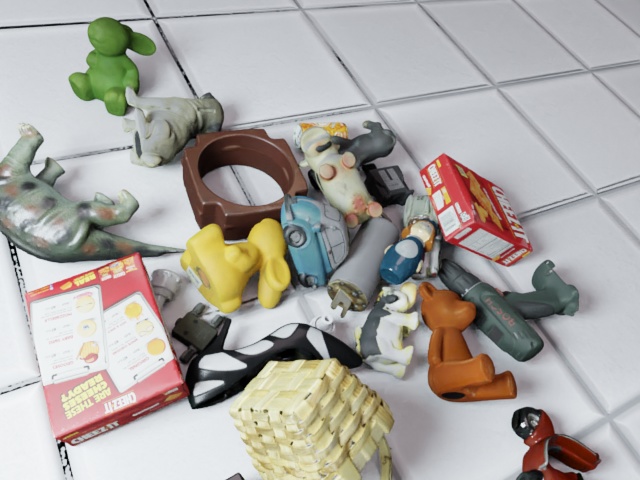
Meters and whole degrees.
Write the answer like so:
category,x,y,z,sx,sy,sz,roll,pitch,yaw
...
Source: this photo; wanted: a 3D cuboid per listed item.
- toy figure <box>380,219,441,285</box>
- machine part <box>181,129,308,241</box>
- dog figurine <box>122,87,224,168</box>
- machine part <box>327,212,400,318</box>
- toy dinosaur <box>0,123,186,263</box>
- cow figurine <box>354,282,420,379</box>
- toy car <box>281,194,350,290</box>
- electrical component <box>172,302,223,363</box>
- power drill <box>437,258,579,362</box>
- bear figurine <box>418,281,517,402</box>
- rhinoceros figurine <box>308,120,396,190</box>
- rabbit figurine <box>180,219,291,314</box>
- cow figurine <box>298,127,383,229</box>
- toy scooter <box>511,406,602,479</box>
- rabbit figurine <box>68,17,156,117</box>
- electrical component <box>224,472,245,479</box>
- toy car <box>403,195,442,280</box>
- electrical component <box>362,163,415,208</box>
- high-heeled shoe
category,x,y,z,sx,sy,sz,roll,pitch,yaw
toy figure,0.160,0.011,0.921,0.064,0.058,0.154,45,60,-6
machine part,-0.138,-0.102,0.977,0.201,0.087,0.201,-10,58,-25
dog figurine,-0.255,-0.203,1.004,0.190,0.121,0.172,-6,67,-30
machine part,0.079,0.039,0.940,0.079,0.079,0.243,28,50,5
toy dinosaur,-0.424,-0.036,0.829,0.405,0.131,0.192,32,64,3
cow figurine,0.110,0.135,0.885,0.098,0.068,0.167,15,50,2
toy car,-0.002,-0.003,0.883,0.103,0.161,0.109,-15,25,6
electrical component,-0.192,0.140,0.816,0.063,0.021,0.094,31,52,8
power drill,0.348,0.097,0.973,0.207,0.086,0.232,-10,49,-28
bear figurine,0.229,0.156,0.869,0.120,0.132,0.196,38,46,-36
rhinoceros figurine,0.062,-0.162,1.071,0.190,0.073,0.112,-29,44,-7
rabbit figurine,-0.113,0.030,0.862,0.162,0.121,0.173,46,53,13
cow figurine,0.028,-0.114,0.959,0.085,0.127,0.195,-30,93,-7
toy scooter,0.355,0.343,0.794,0.135,0.075,0.184,20,46,-3
rabbit figurine,-0.390,-0.350,1.035,0.121,0.170,0.159,32,53,8
electrical component,-0.112,0.357,0.653,0.134,0.058,0.115,-21,64,-28
toy car,0.190,-0.009,1.006,0.074,0.056,0.202,-3,47,20
electrical component,0.131,-0.122,1.097,0.075,0.047,0.119,-10,59,-24
high-heeled shoe,-0.064,0.196,0.779,0.249,0.086,0.145,13,55,-1
